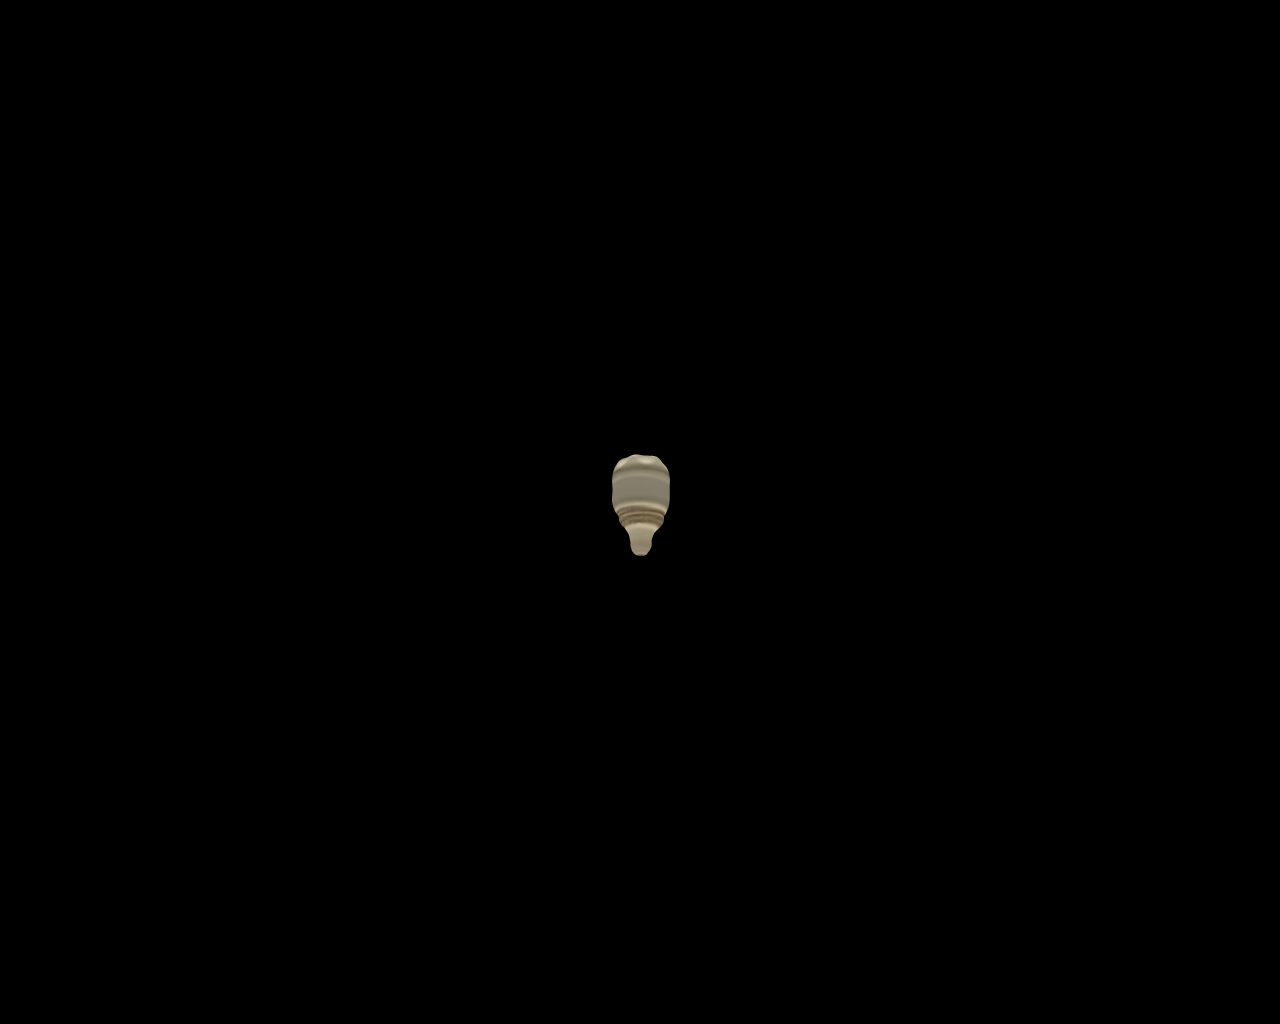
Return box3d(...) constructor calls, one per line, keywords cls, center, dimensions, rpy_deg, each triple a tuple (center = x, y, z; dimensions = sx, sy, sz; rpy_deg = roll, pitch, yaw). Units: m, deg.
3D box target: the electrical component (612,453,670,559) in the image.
box3d(cls="electrical component", center=(0.001, -0.003, 0.650), dimensions=(0.035, 0.061, 0.035), rpy_deg=(0, -18, 0))
